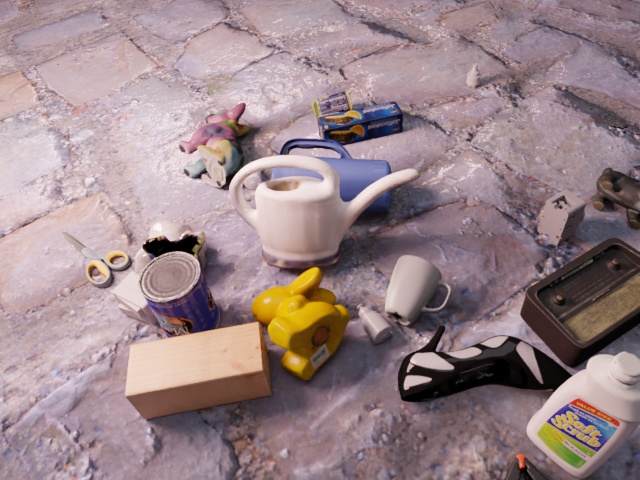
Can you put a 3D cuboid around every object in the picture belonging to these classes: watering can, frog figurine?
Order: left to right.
[{"bbox_3d":[-0.295,0.024,1.012,0.139,0.121,0.159,-31,16,-23],"label":"frog figurine"},{"bbox_3d":[0.003,-0.048,0.951,0.348,0.219,0.106,4,30,10],"label":"watering can"}]
